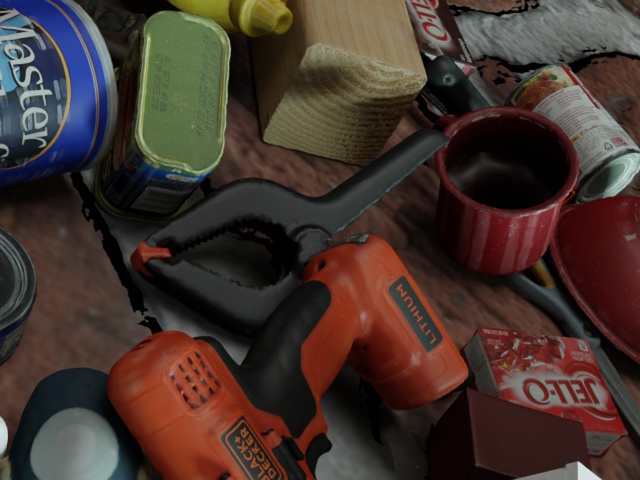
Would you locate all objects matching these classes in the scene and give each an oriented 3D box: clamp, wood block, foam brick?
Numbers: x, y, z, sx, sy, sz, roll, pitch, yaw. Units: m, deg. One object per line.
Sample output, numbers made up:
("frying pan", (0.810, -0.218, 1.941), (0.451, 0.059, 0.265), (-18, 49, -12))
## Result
("clamp", (-0.004, 0.001, 0.630), (0.209, 0.036, 0.164), (7, 73, -18))
("wood block", (0.003, -0.164, 0.797), (0.090, 0.091, 0.206), (12, 44, -22))
("foam brick", (0.105, 0.126, 0.594), (0.078, 0.051, 0.053), (19, 42, -15))
("clamp", (0.123, -0.086, 0.809), (0.171, 0.039, 0.120), (44, 10, -23))

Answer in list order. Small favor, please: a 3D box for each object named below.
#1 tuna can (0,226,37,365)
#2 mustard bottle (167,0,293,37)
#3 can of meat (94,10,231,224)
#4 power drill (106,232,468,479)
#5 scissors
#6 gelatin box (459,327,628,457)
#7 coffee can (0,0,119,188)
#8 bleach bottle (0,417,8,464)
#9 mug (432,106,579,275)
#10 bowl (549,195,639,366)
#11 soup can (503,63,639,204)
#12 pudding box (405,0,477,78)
("tuna can", (-0.185, 0.025, 0.526), (0.086, 0.034, 0.086), (18, 41, -17))
("mustard bottle", (-0.086, -0.195, 0.762), (0.096, 0.058, 0.192), (-9, 38, -46))
("can of meat", (-0.091, -0.071, 0.619), (0.057, 0.084, 0.102), (9, 69, -23))
("power drill", (0.004, 0.094, 0.524), (0.184, 0.057, 0.187), (58, 39, -8))
("scissors", (0.191, 0.058, 0.748), (0.096, 0.016, 0.202), (-17, 59, -42))
("gelatin box", (0.139, 0.094, 0.665), (0.089, 0.030, 0.073), (9, 45, -25))
("coffee can", (-0.195, -0.074, 0.568), (0.140, 0.103, 0.103), (-19, 61, -43))
("bleach bottle", (-0.251, 0.027, 0.461), (0.251, 0.068, 0.102), (44, 40, 18))
("mug", (0.114, -0.037, 0.728), (0.093, 0.081, 0.117), (-32, 60, -19))
("bowl", (0.244, 0.021, 0.771), (0.162, 0.055, 0.162), (24, 40, -22))
("soup can", (0.203, -0.084, 0.860), (0.068, 0.069, 0.102), (-8, 54, -38))
("pudding box", (0.072, -0.176, 0.893), (0.089, 0.039, 0.113), (10, 44, -24))
